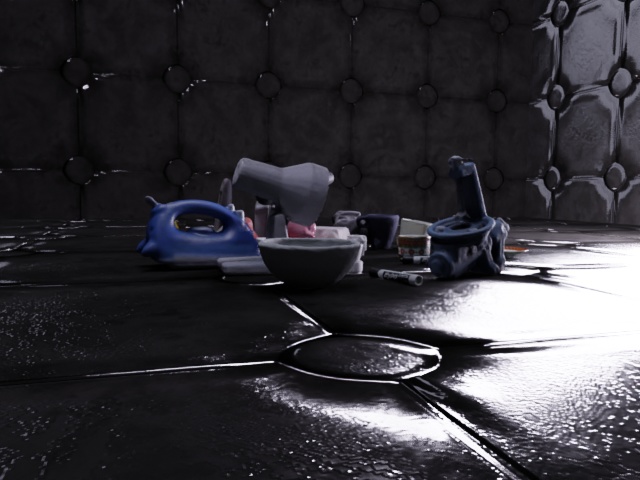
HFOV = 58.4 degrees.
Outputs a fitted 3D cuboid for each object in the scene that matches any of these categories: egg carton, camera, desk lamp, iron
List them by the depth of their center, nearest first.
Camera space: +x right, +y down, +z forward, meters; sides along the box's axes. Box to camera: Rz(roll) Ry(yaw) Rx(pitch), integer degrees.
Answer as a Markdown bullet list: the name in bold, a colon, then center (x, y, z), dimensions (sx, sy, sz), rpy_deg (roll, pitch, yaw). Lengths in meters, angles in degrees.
- **desk lamp**: center (-0.087, -0.046, 1.083), dimensions (0.204, 0.213, 0.117), rpy_deg (-1, 5, -20)
- **iron**: center (-0.232, -0.017, 1.156), dimensions (0.259, 0.141, 0.118), rpy_deg (-2, 5, -25)
- **egg carton**: center (0.012, 0.005, 1.355), dimensions (0.107, 0.069, 0.150), rpy_deg (2, 5, 15)
- **camera**: center (0.104, -0.030, 1.600), dimensions (0.137, 0.101, 0.143), rpy_deg (0, 5, -5)

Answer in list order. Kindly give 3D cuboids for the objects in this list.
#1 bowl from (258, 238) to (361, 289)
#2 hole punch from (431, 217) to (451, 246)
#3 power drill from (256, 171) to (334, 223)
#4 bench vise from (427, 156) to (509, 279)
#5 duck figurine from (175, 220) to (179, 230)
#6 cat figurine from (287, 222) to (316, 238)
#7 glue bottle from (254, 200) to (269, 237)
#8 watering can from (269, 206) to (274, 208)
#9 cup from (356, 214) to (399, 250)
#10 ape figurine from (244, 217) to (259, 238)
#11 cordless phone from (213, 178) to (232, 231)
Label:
- **bowl**: center (-0.017, 0.038, 0.925), dimensions (0.167, 0.075, 0.167), rpy_deg (1, 5, 0)
- **hole punch**: center (0.371, -0.023, 1.609), dimensions (0.101, 0.091, 0.108), rpy_deg (-2, 6, -28)
- **power drill**: center (-0.059, -0.076, 1.476), dimensions (0.230, 0.208, 0.075), rpy_deg (-3, 6, -38)
- **bench vise**: center (0.274, -0.043, 1.068), dimensions (0.121, 0.220, 0.208), rpy_deg (4, 6, 31)
- **duck figurine**: center (-0.370, -0.012, 1.398), dimensions (0.077, 0.086, 0.104), rpy_deg (0, 5, -6)
- **cat figurine**: center (-0.055, -0.008, 1.205), dimensions (0.128, 0.118, 0.067), rpy_deg (-4, 7, -44)
- **glue bottle**: center (-0.149, -0.059, 1.469), dimensions (0.037, 0.173, 0.078), rpy_deg (1, 5, 0)
- **watering can**: center (-0.095, -0.077, 1.567), dimensions (0.172, 0.194, 0.101), rpy_deg (2, 5, 16)
- **cup**: center (0.153, -0.021, 1.533), dimensions (0.118, 0.095, 0.091), rpy_deg (-1, 5, -14)
- **ape figurine**: center (-0.176, -0.007, 1.332), dimensions (0.077, 0.092, 0.076), rpy_deg (1, 5, 9)
- **cordless phone**: center (-0.242, -0.066, 1.466), dimensions (0.094, 0.185, 0.147), rpy_deg (-1, 5, -22)
